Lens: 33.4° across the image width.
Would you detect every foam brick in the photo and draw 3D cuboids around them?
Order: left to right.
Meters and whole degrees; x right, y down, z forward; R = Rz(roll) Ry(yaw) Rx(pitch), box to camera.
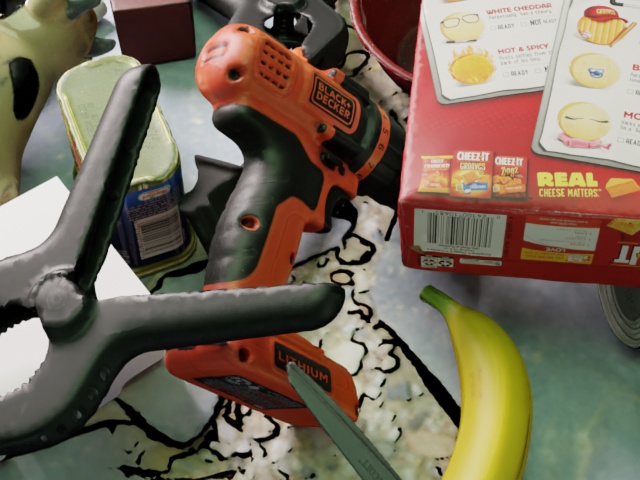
[{"bbox_3d":[-0.116,-0.163,0.719,0.051,0.053,0.078,-11,56,-9],"label":"foam brick"}]

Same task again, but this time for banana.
[{"bbox_3d":[0.072,0.112,0.550,0.070,0.037,0.197,0,52,21],"label":"banana"}]

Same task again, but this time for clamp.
[{"bbox_3d":[-0.114,0.022,0.492,0.210,0.036,0.165,-33,65,-1],"label":"clamp"},{"bbox_3d":[-0.016,-0.149,0.704,0.120,0.039,0.171,-16,43,-9],"label":"clamp"}]

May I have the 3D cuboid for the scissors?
[{"bbox_3d":[0.041,0.152,0.486,0.201,0.016,0.096,37,72,-7],"label":"scissors"}]

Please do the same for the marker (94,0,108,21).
[{"bbox_3d":[-0.186,-0.122,0.708,0.020,0.020,0.121,28,60,16],"label":"marker"}]

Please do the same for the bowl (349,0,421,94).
[{"bbox_3d":[0.098,-0.136,0.705,0.162,0.055,0.162,1,56,-1],"label":"bowl"}]

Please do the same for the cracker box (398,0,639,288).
[{"bbox_3d":[0.133,-0.079,0.584,0.164,0.072,0.213,4,55,8],"label":"cracker box"}]

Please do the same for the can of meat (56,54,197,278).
[{"bbox_3d":[-0.112,-0.043,0.618,0.057,0.084,0.102,-18,59,-14],"label":"can of meat"}]

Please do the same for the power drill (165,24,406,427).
[{"bbox_3d":[-0.004,0.001,0.574,0.057,0.184,0.187,-14,57,44],"label":"power drill"}]

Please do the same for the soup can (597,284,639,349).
[{"bbox_3d":[0.215,0.019,0.596,0.102,0.068,0.068,-10,57,-8],"label":"soup can"}]
